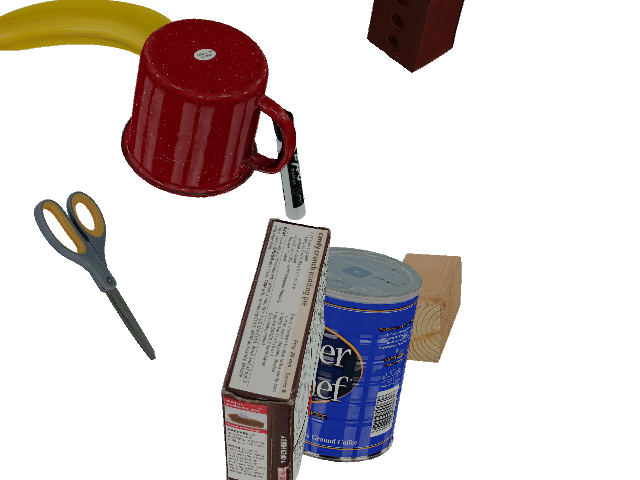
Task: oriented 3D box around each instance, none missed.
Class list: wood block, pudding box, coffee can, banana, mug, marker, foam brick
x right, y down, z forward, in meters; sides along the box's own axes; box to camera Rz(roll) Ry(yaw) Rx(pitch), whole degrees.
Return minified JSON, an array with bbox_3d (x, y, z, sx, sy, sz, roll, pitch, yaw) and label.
[{"bbox_3d":[0.153,0.097,1.611,0.091,0.090,0.205,4,20,15],"label":"wood block"},{"bbox_3d":[-0.022,0.059,0.559,0.039,0.113,0.090,7,-40,4],"label":"pudding box"},{"bbox_3d":[0.019,0.088,0.844,0.103,0.140,0.103,7,19,-3],"label":"coffee can"},{"bbox_3d":[-0.184,-0.168,0.869,0.198,0.069,0.037,14,-39,18],"label":"banana"},{"bbox_3d":[-0.069,-0.083,0.693,0.117,0.082,0.093,28,48,9],"label":"mug"},{"bbox_3d":[-0.029,-0.069,0.973,0.020,0.121,0.020,-4,44,3],"label":"marker"},{"bbox_3d":[0.076,-0.181,0.831,0.053,0.078,0.051,40,59,22],"label":"foam brick"}]

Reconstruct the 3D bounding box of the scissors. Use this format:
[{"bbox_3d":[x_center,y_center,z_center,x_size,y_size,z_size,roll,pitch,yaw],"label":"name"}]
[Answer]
[{"bbox_3d":[-0.227,0.028,1.141,0.016,0.201,0.096,-27,22,30],"label":"scissors"}]
